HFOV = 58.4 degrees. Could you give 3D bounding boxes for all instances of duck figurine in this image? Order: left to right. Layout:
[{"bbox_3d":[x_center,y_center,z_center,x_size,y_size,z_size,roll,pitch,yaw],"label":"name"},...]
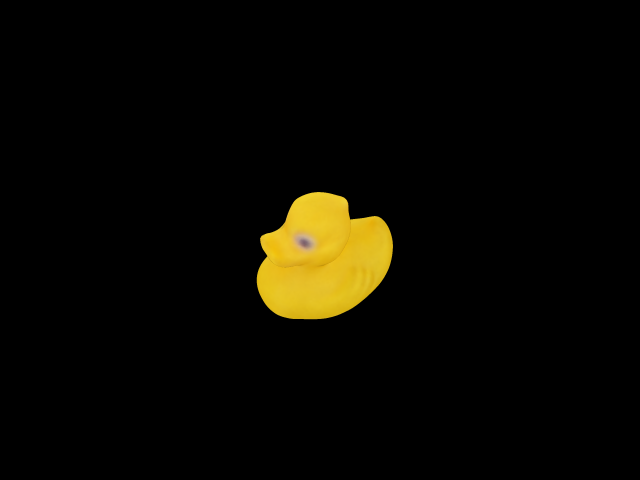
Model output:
[{"bbox_3d":[0.004,0.001,0.400,0.105,0.086,0.077,-21,55,-15],"label":"duck figurine"}]
